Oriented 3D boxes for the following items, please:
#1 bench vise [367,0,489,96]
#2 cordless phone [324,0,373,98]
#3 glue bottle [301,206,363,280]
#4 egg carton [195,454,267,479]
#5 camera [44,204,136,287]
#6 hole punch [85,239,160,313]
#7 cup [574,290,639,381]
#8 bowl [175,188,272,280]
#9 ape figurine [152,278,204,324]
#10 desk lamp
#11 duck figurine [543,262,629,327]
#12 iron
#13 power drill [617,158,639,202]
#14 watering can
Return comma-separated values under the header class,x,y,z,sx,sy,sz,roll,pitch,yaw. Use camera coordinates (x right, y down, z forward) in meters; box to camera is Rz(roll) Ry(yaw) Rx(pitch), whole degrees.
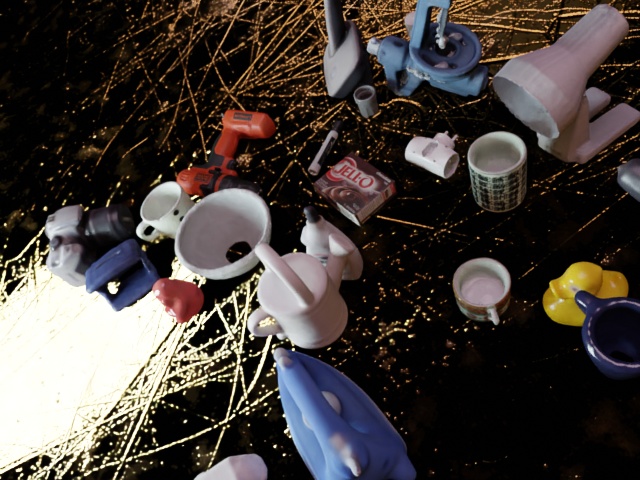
class,x,y,z,sx,sy,sz,roll,pitch,yaw
bench vise,0.170,-0.329,0.957,0.207,0.220,0.121,-3,57,18
cordless phone,0.032,-0.371,1.055,0.094,0.185,0.147,-16,54,9
glue bottle,0.008,0.003,0.824,0.078,0.173,0.037,-1,58,19
egg carton,-0.123,0.340,0.712,0.150,0.070,0.107,-34,53,-4
camera,-0.411,-0.010,1.026,0.136,0.101,0.143,-17,54,8
hole punch,-0.345,0.051,0.969,0.109,0.091,0.100,-38,54,-7
cup,0.345,0.118,0.677,0.092,0.095,0.117,-36,53,-6
bowl,-0.148,0.001,0.942,0.167,0.075,0.167,-9,55,14
ape figurine,-0.231,0.089,0.903,0.076,0.092,0.077,-24,53,3
desk lamp,0.355,-0.211,0.817,0.203,0.214,0.117,-37,53,-6
duck figurine,0.337,0.058,0.725,0.104,0.086,0.077,-17,54,9
iron,-0.002,0.209,0.711,0.119,0.142,0.257,-38,54,-7
power drill,0.437,0.016,0.641,0.228,0.209,0.076,29,71,32
watering can,-0.029,0.061,0.785,0.100,0.194,0.173,20,67,30
